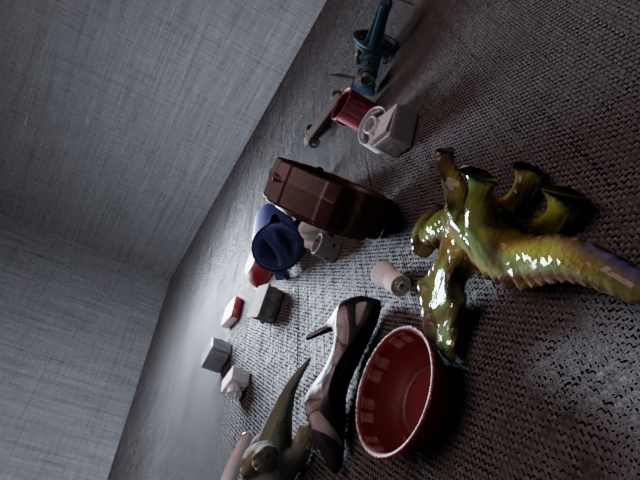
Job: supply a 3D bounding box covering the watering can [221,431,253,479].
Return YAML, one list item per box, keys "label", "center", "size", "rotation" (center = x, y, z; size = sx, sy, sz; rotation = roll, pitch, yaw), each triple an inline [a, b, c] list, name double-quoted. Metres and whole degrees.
- label: "watering can"
  center: [-0.214, 0.536, 0.933]
  size: [0.355, 0.104, 0.219]
  rotation: [-57, -12, -36]

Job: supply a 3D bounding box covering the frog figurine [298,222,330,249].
- label: "frog figurine"
  center: [0.004, -0.060, 1.196]
  size: [0.136, 0.123, 0.160]
  rotation: [-20, 84, 54]

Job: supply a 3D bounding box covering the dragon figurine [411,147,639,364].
- label: "dragon figurine"
  center: [0.188, 0.035, 0.601]
  size: [0.418, 0.122, 0.238]
  rotation: [-101, 22, -62]
